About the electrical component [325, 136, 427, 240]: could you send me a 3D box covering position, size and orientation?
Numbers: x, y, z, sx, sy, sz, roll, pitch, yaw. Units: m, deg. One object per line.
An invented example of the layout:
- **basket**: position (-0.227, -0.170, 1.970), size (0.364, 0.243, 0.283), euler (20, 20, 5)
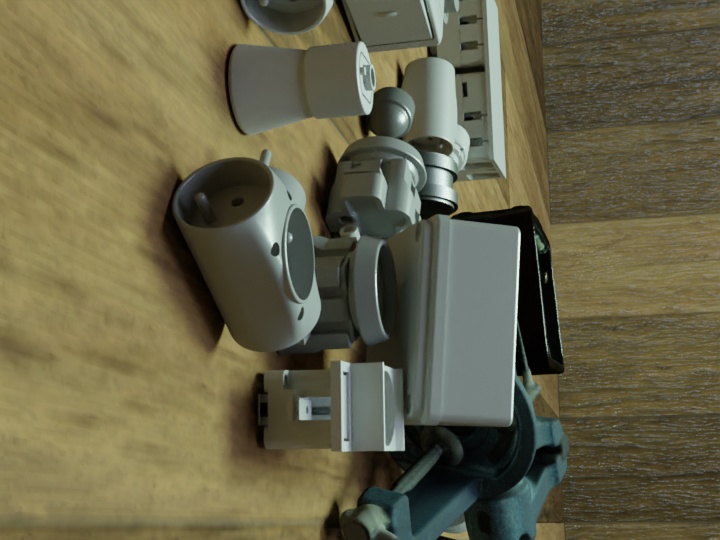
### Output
- **electrical component**: position (0.012, -0.046, 0.677), size (0.078, 0.058, 0.057), euler (66, 27, -54)

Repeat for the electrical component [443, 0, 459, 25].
- **electrical component**: position (0.061, -0.230, 0.889), size (0.138, 0.074, 0.052), euler (-43, 128, -72)

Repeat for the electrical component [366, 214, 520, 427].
- **electrical component**: position (0.044, 0.033, 0.601), size (0.109, 0.056, 0.108), euler (152, -57, -74)

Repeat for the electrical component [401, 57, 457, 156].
- **electrical component**: position (0.063, -0.130, 0.930), size (0.079, 0.044, 0.077), euler (58, 32, -63)

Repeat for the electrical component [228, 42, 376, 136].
- **electrical component**: position (-0.026, -0.089, 0.518), size (0.044, 0.065, 0.044), euler (-3, 90, -77)

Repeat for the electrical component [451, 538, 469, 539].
- **electrical component**: position (0.079, 0.250, 0.868), size (0.096, 0.061, 0.061), euler (49, 40, -68)

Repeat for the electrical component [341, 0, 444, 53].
- **electrical component**: position (0.022, -0.191, 0.746), size (0.096, 0.062, 0.061), euler (66, 24, -55)

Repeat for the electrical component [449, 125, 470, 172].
- **electrical component**: position (0.080, -0.107, 1.006), size (0.078, 0.040, 0.040), euler (-73, 156, -55)

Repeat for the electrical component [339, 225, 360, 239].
- **electrical component**: position (0.000, 0.000, 0.665), size (0.035, 0.035, 0.061), euler (-75, 154, -52)

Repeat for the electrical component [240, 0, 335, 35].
- **electrical component**: position (-0.037, -0.172, 0.533), size (0.079, 0.044, 0.077), euler (70, 22, -51)

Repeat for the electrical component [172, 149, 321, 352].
- **electrical component**: position (-0.044, -0.019, 0.469), size (0.077, 0.044, 0.079), euler (72, 20, -45)

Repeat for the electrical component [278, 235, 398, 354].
- **electrical component**: position (-0.013, 0.012, 0.560), size (0.078, 0.057, 0.058), euler (-61, 145, -65)

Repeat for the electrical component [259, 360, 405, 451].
- **electrical component**: position (-0.014, 0.069, 0.531), size (0.081, 0.064, 0.042), euler (34, 55, -72)

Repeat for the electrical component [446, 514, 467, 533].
- **electrical component**: position (0.071, 0.140, 0.879), size (0.073, 0.052, 0.138), euler (56, 32, -64)

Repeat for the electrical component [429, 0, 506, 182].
- **electrical component**: position (0.110, -0.192, 1.105), size (0.105, 0.060, 0.186), euler (22, 65, -75)
